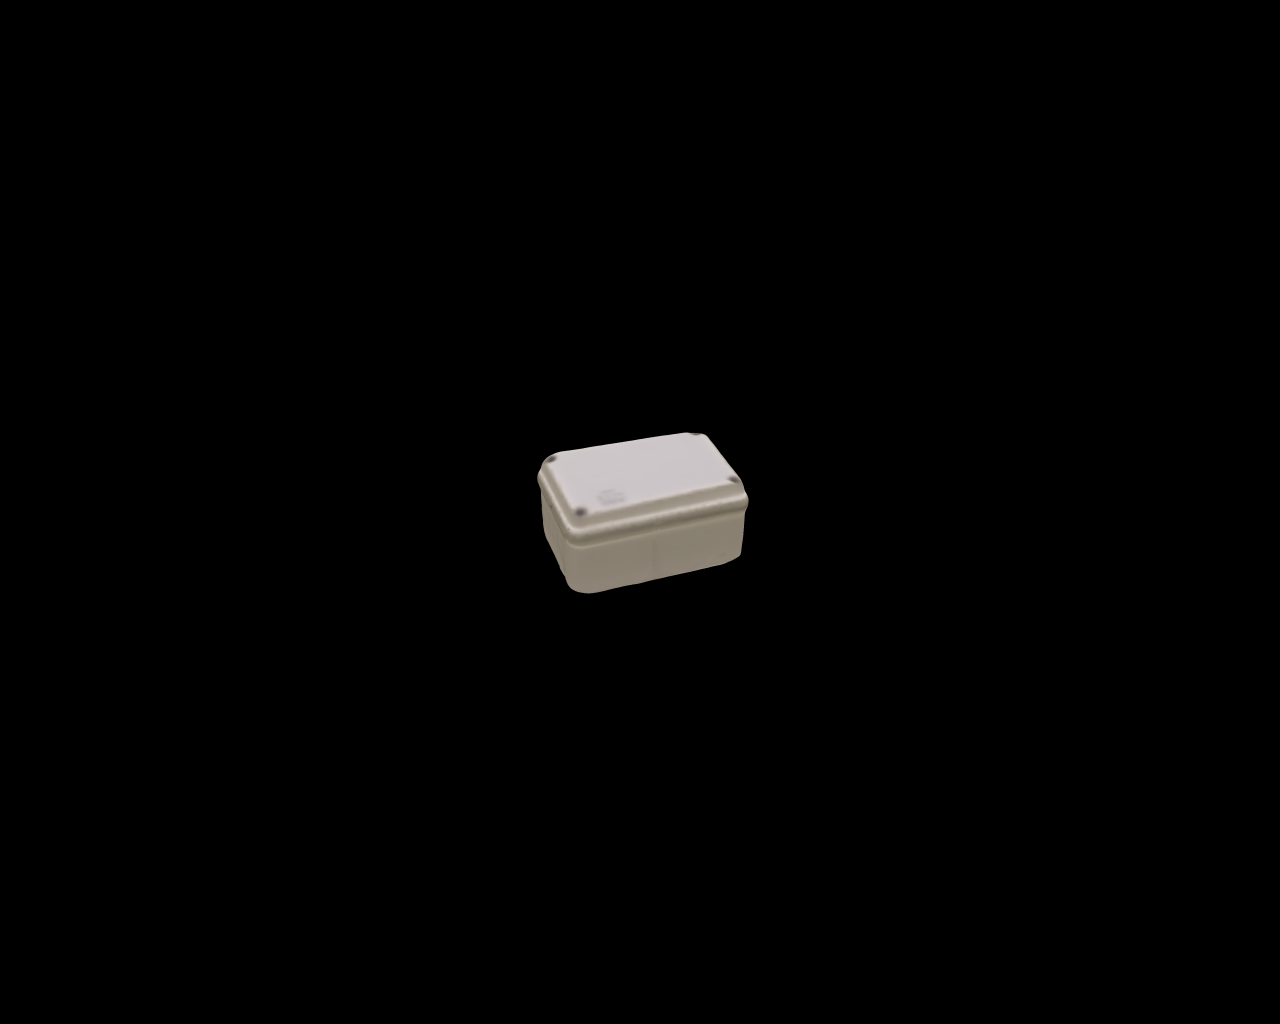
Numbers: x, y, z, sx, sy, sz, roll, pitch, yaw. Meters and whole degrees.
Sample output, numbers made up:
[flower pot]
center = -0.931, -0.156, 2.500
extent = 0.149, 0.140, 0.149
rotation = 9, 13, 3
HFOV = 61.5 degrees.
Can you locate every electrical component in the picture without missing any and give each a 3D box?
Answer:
[electrical component]
center = 0.001, -0.003, 0.650
extent = 0.113, 0.057, 0.078
rotation = -11, 36, -16
